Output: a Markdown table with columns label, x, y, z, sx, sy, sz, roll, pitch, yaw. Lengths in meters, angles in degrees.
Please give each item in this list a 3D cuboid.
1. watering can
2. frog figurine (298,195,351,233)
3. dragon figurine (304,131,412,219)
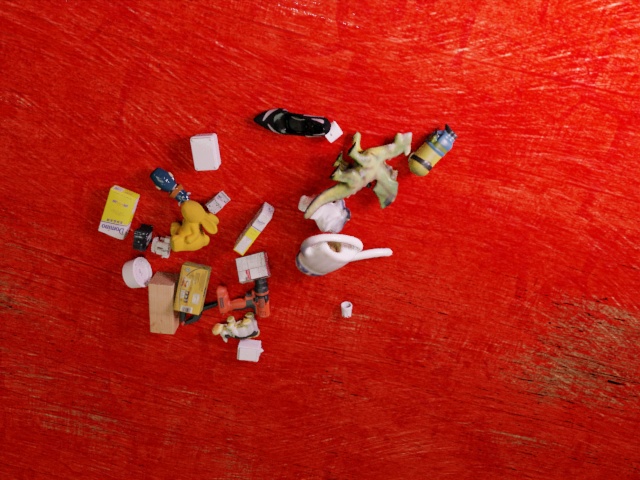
| label | x | y | z | sx | sy | sz | roll | pitch | yaw |
| --- | --- | --- | --- | --- | --- | --- | --- | --- | --- |
| watering can | 0.065 | 0.052 | 1.751 | 0.346 | 0.106 | 0.221 | 14 | -34 | -38 |
| frog figurine | 0.005 | -0.085 | 1.694 | 0.159 | 0.140 | 0.120 | 0 | -36 | -17 |
| dragon figurine | 0.147 | -0.186 | 1.636 | 0.241 | 0.409 | 0.123 | 33 | 5 | -18 |
